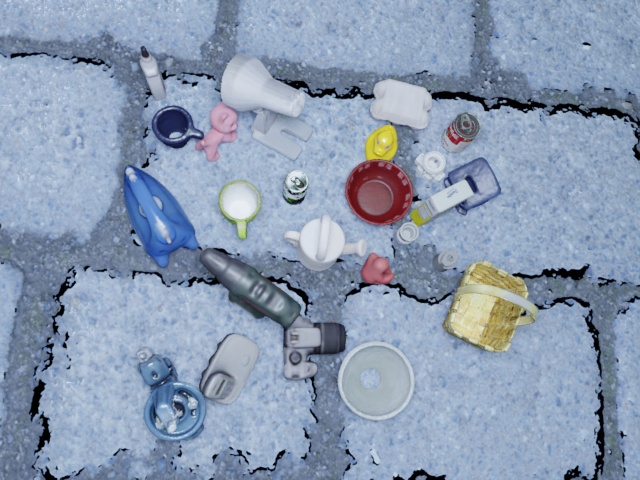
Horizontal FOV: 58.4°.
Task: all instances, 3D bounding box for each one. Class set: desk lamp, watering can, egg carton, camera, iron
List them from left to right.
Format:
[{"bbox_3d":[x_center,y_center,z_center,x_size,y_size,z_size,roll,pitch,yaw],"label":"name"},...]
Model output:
[{"bbox_3d":[-0.372,-0.077,1.248,0.119,0.141,0.258,-31,83,-11],"label":"iron"},{"bbox_3d":[-0.112,-0.302,1.287,0.203,0.213,0.118,28,77,0],"label":"desk lamp"},{"bbox_3d":[-0.012,0.231,1.245,0.137,0.100,0.143,0,78,-6],"label":"camera"},{"bbox_3d":[0.012,0.002,1.247,0.173,0.194,0.101,-11,79,-8],"label":"watering can"},{"bbox_3d":[0.199,-0.331,1.402,0.150,0.069,0.107,12,77,-4],"label":"egg carton"}]

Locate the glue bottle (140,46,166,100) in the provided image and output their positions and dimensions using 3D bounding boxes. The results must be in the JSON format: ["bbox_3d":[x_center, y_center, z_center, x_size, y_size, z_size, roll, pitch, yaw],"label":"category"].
[{"bbox_3d":[-0.383,-0.388,1.295,0.037,0.173,0.078,-19,81,-9],"label":"glue bottle"}]

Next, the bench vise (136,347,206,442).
[{"bbox_3d":[-0.316,0.316,1.132,0.207,0.219,0.121,40,77,3],"label":"bench vise"}]

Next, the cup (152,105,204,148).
[{"bbox_3d":[-0.318,-0.245,1.313,0.118,0.095,0.092,17,77,-2],"label":"cup"}]

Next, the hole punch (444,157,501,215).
[{"bbox_3d":[0.362,-0.128,1.367,0.101,0.091,0.108,-24,82,-10],"label":"hole punch"}]

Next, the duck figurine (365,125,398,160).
[{"bbox_3d":[0.153,-0.235,1.368,0.077,0.086,0.105,27,77,0],"label":"duck figurine"}]

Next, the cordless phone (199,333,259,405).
[{"bbox_3d":[-0.189,0.264,1.175,0.094,0.185,0.148,24,77,-1],"label":"cordless phone"}]

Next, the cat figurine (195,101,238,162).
[{"bbox_3d":[-0.233,-0.257,1.313,0.067,0.117,0.128,36,77,2],"label":"cat figurine"}]

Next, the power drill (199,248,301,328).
[{"bbox_3d":[-0.147,0.105,1.201,0.229,0.208,0.076,32,77,1],"label":"power drill"}]

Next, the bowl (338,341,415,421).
[{"bbox_3d":[0.118,0.307,1.257,0.167,0.074,0.167,1,78,-6],"label":"bowl"}]

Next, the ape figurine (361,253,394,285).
[{"bbox_3d":[0.133,0.064,1.300,0.076,0.092,0.078,-17,81,-9],"label":"ape figurine"}]
